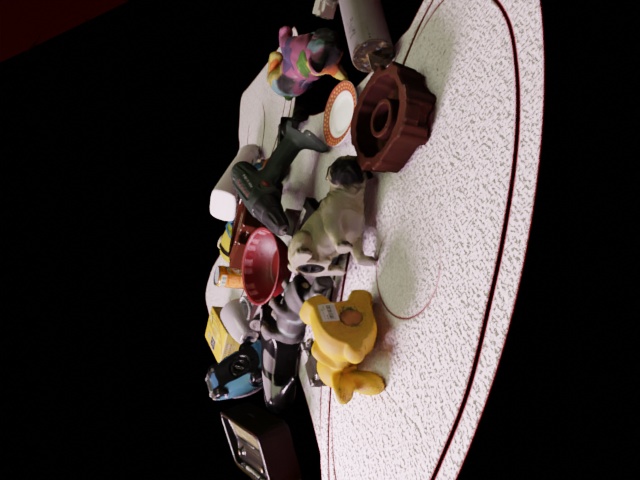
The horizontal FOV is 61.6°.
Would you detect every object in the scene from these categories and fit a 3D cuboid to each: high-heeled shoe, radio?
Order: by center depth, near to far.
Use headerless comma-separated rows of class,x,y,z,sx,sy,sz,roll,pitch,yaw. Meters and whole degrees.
radio,-0.126,0.424,1.114,0.230,0.073,0.131,-9,97,63
high-heeled shoe,-0.096,0.235,1.139,0.145,0.086,0.249,122,143,-46

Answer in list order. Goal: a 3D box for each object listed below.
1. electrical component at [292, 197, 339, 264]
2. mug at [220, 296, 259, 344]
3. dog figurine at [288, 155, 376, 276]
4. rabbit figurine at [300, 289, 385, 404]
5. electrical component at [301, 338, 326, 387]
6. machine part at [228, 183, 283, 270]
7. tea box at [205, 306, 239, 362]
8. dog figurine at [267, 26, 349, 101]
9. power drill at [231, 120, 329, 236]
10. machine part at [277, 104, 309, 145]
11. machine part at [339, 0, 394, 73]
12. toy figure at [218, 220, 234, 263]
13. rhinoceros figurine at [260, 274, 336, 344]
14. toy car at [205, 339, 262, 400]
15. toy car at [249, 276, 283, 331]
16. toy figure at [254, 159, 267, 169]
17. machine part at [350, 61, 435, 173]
electrical component,-0.002,-0.003,1.047,0.134,0.058,0.114,59,136,50
mug,-0.187,0.200,1.339,0.107,0.081,0.109,52,122,41
dog figurine,0.012,-0.043,0.945,0.172,0.121,0.190,-12,63,21
rabbit figurine,0.043,0.187,0.881,0.162,0.122,0.173,59,149,38
electrical component,-0.008,0.231,1.008,0.078,0.045,0.102,-54,38,40
machine part,-0.155,-0.039,1.265,0.201,0.087,0.201,123,158,-58
tea box,-0.253,0.256,1.451,0.170,0.068,0.098,33,112,60
dog figurine,-0.024,-0.361,1.136,0.219,0.108,0.191,57,132,48
power drill,-0.077,-0.134,1.112,0.207,0.086,0.232,-54,48,4
machine part,-0.069,-0.273,1.274,0.139,0.039,0.084,-36,44,57
machine part,0.081,-0.388,0.966,0.079,0.079,0.243,-46,43,49
toy figure,-0.221,-0.010,1.449,0.180,0.082,0.089,-52,38,41
rhinoceros figurine,-0.039,0.130,1.022,0.190,0.112,0.073,-60,-5,35
toy car,-0.175,0.314,1.238,0.109,0.162,0.102,56,176,44
toy car,-0.114,0.121,1.234,0.089,0.053,0.202,-92,26,-57
toy figure,-0.127,-0.174,1.333,0.058,0.064,0.155,-51,23,-24
machine part,0.113,-0.196,0.878,0.179,0.056,0.179,-29,57,59
